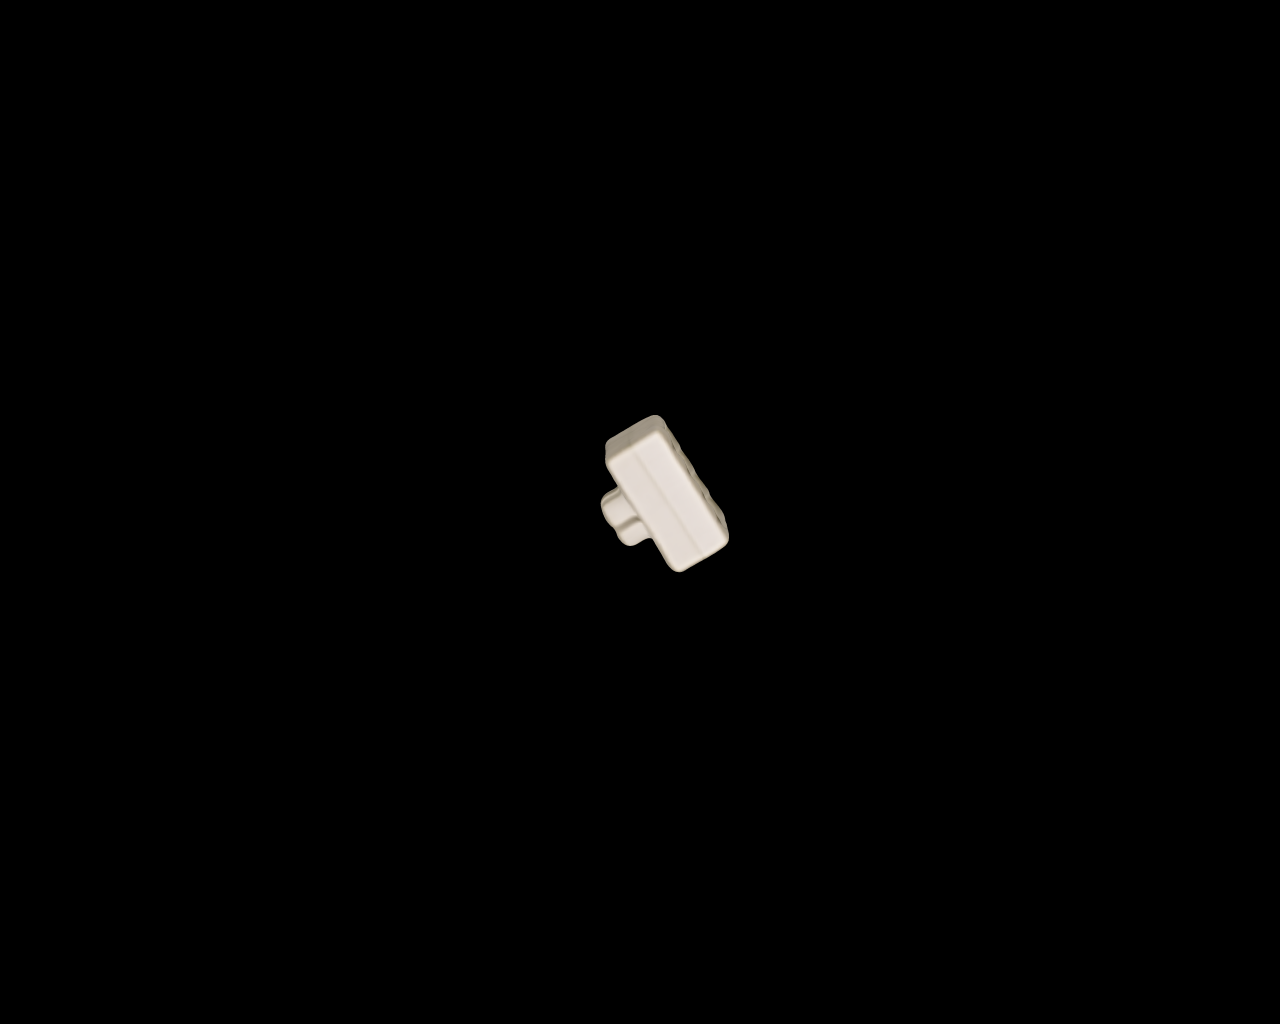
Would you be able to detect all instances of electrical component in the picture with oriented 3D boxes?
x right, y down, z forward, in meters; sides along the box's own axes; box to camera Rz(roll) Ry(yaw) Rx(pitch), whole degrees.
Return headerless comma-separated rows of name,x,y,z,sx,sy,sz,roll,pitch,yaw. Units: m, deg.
electrical component,0.001,-0.003,0.650,0.075,0.083,0.047,-30,16,9
